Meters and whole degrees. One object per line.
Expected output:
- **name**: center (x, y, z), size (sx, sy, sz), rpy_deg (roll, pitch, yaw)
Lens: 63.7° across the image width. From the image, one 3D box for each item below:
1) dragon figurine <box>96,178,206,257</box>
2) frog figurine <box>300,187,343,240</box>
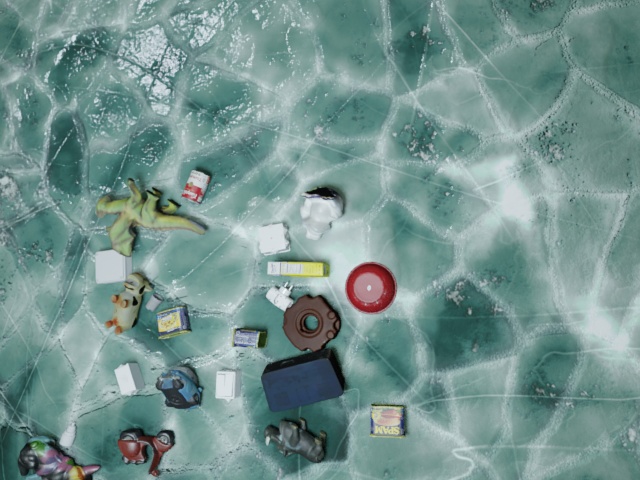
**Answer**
- **dragon figurine**: center (-0.596, -0.051, 1.726), size (0.413, 0.121, 0.243), rpy_deg (35, 90, 18)
- **frog figurine**: center (0.005, -0.082, 1.621), size (0.137, 0.125, 0.156), rpy_deg (0, 117, 5)
